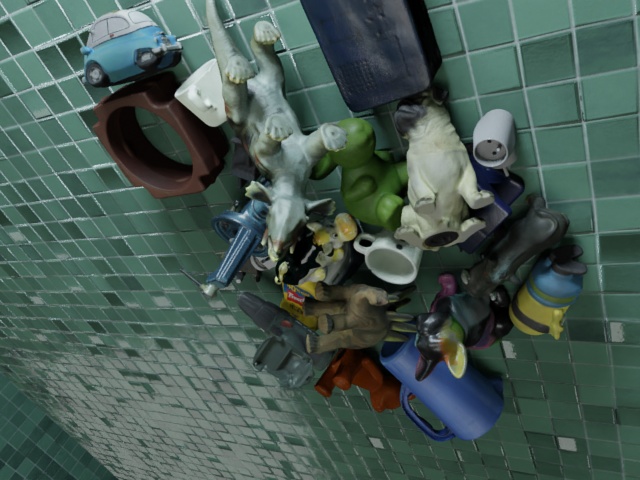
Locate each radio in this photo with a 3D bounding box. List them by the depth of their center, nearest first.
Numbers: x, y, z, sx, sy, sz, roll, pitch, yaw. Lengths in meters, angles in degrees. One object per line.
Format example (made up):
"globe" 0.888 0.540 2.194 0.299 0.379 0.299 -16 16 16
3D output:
"radio" 0.059 -0.284 0.670 0.131 0.073 0.229 -7 129 32

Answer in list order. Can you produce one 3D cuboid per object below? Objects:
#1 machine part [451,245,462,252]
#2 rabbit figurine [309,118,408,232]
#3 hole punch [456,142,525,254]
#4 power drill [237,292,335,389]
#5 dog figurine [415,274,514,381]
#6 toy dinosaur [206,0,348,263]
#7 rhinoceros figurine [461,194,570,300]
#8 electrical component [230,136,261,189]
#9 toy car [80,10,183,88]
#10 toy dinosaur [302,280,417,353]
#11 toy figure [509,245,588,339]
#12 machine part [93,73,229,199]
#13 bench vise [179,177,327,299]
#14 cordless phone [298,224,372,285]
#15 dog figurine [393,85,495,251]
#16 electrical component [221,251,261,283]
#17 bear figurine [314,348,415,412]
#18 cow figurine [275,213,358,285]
"machine part" 0.173 -0.015 0.894 0.139 0.039 0.084 6 128 25
"rabbit figurine" 0.061 -0.118 0.800 0.159 0.121 0.170 22 155 39
"hole punch" 0.221 -0.056 0.793 0.116 0.092 0.142 32 142 2
"power drill" -0.079 0.194 1.042 0.232 0.086 0.207 34 -178 -5
"dog figurine" 0.235 0.158 0.895 0.109 0.219 0.191 -15 122 42
"toy dinosaur" -0.080 -0.165 0.776 0.405 0.131 0.192 66 152 18
"rhinoceros figurine" 0.292 0.019 0.809 0.073 0.112 0.190 33 130 -8
"electrical component" -0.116 -0.134 0.908 0.048 0.075 0.119 19 133 12
"toy car" -0.300 -0.299 0.829 0.162 0.109 0.102 -11 108 25
"toy dinosaur" 0.070 0.148 0.962 0.199 0.105 0.471 1 163 -9
"toy figure" 0.361 0.081 0.856 0.089 0.082 0.180 23 144 23
"machine part" -0.277 -0.178 0.944 0.201 0.087 0.201 -5 130 32
"bench vise" -0.126 -0.006 0.930 0.128 0.240 0.224 40 153 -24
"cordless phone" -0.002 -0.003 0.980 0.184 0.089 0.146 43 139 10
"dog figurine" 0.152 -0.097 0.750 0.121 0.190 0.172 -1 150 -14
"electrical component" -0.166 0.050 1.135 0.078 0.045 0.102 20 138 12
"bear figurine" 0.107 0.333 1.205 0.196 0.132 0.120 44 140 -8
"cow figurine" -0.013 0.015 0.881 0.068 0.098 0.167 59 137 19
